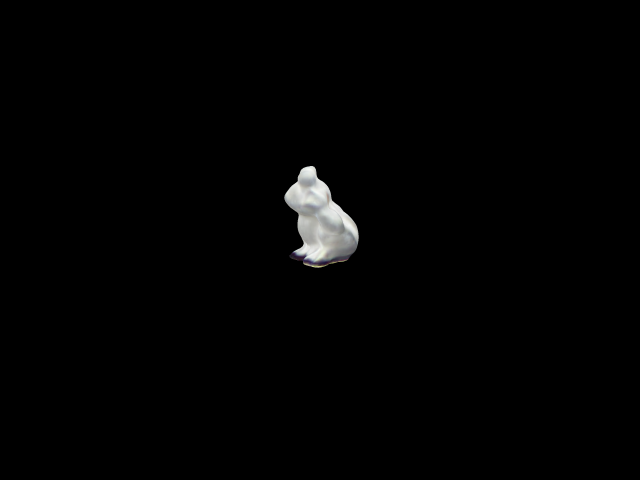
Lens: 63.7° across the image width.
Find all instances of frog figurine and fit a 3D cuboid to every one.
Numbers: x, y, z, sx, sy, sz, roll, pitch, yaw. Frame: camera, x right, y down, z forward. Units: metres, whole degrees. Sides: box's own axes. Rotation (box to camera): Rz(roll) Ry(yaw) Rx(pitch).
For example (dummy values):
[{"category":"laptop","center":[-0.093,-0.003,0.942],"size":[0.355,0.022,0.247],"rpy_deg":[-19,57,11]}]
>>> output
[{"category":"frog figurine","center":[0.003,-0.043,0.850],"size":[0.123,0.158,0.138],"rpy_deg":[-1,9,-4]}]
